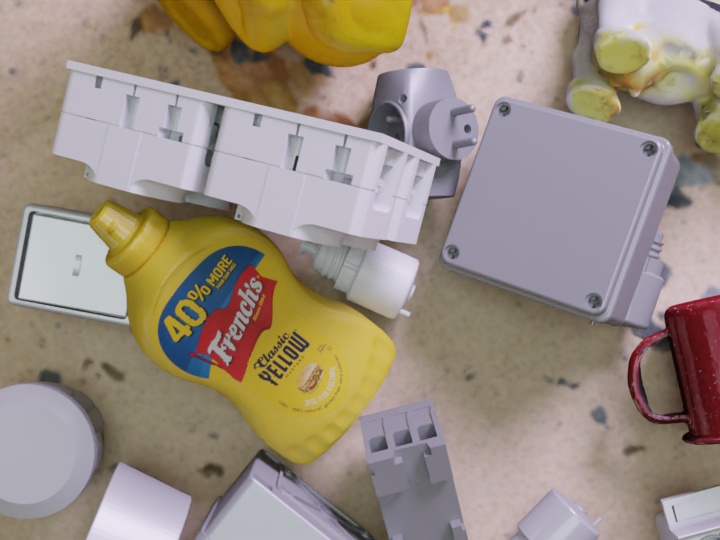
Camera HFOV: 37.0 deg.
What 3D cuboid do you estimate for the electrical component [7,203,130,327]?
[{"bbox_3d":[-0.157,-0.002,0.651,0.096,0.061,0.061,11,91,0],"label":"electrical component"}]

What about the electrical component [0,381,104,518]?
[{"bbox_3d":[-0.198,0.107,0.658,0.080,0.051,0.080,0,91,0],"label":"electrical component"}]

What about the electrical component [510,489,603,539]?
[{"bbox_3d":[0.112,0.171,0.665,0.040,0.040,0.078,44,91,-1],"label":"electrical component"}]

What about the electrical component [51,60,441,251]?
[{"bbox_3d":[-0.063,-0.060,0.601,0.186,0.105,0.060,16,94,19],"label":"electrical component"}]

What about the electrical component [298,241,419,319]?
[{"bbox_3d":[0.000,0.000,0.662,0.078,0.040,0.040,24,91,0],"label":"electrical component"}]

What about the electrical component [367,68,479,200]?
[{"bbox_3d":[0.044,-0.082,0.643,0.044,0.079,0.077,-4,91,-33],"label":"electrical component"}]

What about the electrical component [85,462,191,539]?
[{"bbox_3d":[-0.134,0.175,0.634,0.060,0.108,0.108,22,91,-7],"label":"electrical component"}]

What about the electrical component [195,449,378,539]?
[{"bbox_3d":[-0.036,0.164,0.631,0.109,0.109,0.056,39,88,-1],"label":"electrical component"}]

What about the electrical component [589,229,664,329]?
[{"bbox_3d":[0.167,0.001,0.662,0.040,0.040,0.078,19,91,0],"label":"electrical component"}]

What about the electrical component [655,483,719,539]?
[{"bbox_3d":[0.210,0.170,0.653,0.042,0.064,0.081,-15,90,1],"label":"electrical component"}]

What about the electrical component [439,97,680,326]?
[{"bbox_3d":[0.118,-0.034,0.635,0.109,0.056,0.108,20,91,26],"label":"electrical component"}]
